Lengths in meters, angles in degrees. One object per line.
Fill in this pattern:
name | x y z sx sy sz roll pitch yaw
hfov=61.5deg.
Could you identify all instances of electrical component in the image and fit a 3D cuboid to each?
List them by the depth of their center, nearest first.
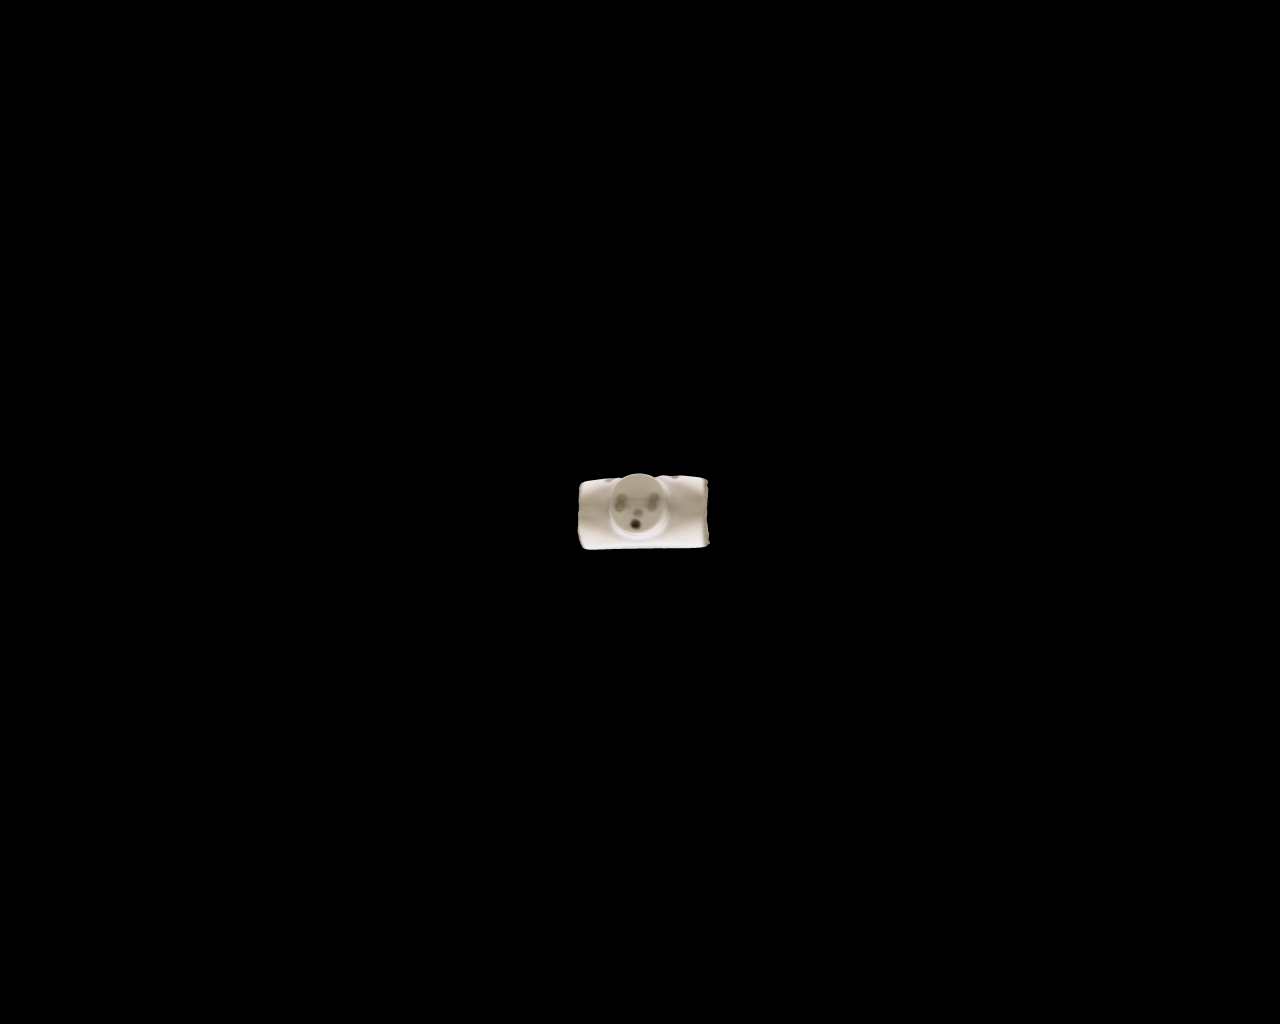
electrical component | 0.001 -0.003 0.650 0.077 0.044 0.079 -1 -11 7
